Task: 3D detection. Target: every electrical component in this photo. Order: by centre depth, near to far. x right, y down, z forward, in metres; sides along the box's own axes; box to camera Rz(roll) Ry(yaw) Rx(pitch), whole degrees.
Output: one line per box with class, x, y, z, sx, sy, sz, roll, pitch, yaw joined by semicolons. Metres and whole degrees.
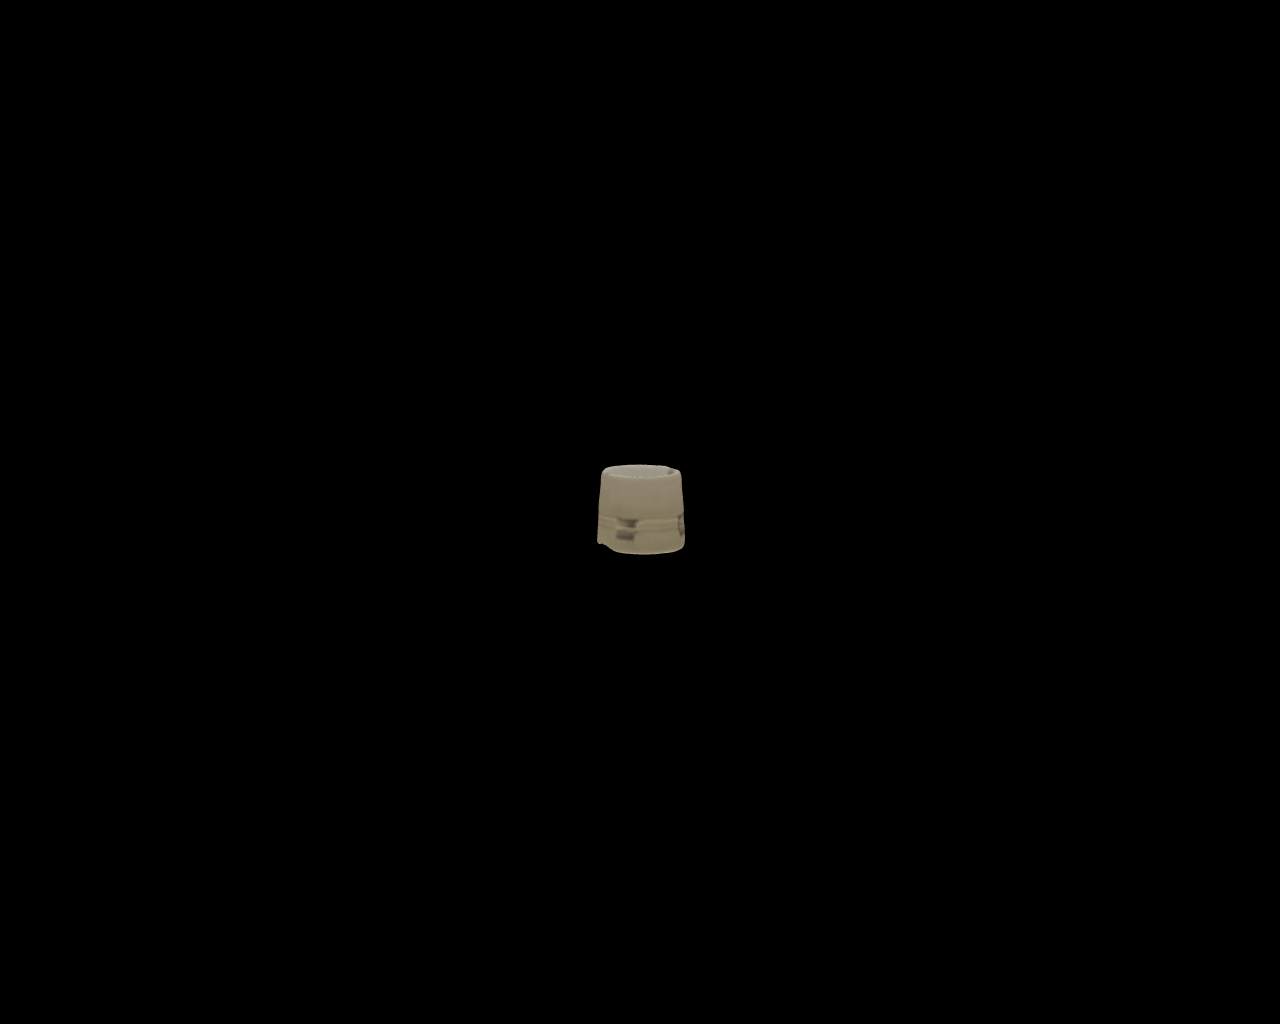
electrical component;0.001;-0.003;0.650;0.055;0.047;0.055;0;11;0
